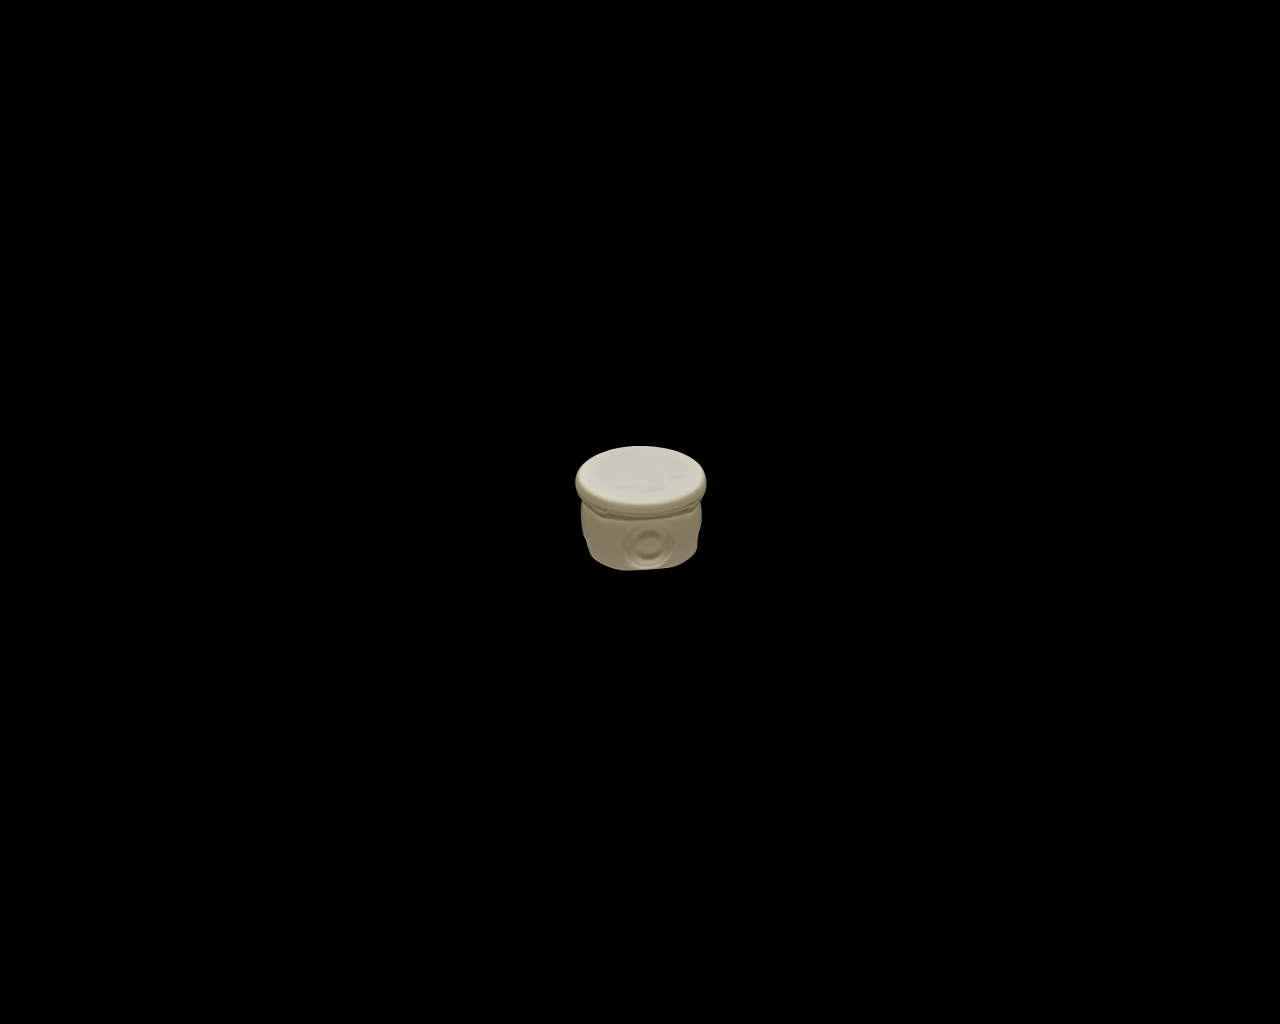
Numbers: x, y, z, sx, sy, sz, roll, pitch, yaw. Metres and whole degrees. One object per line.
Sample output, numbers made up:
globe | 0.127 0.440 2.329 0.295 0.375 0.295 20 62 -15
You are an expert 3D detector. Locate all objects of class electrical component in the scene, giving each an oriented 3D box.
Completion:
electrical component | 0.001 -0.003 0.650 0.080 0.050 0.080 0 30 0
